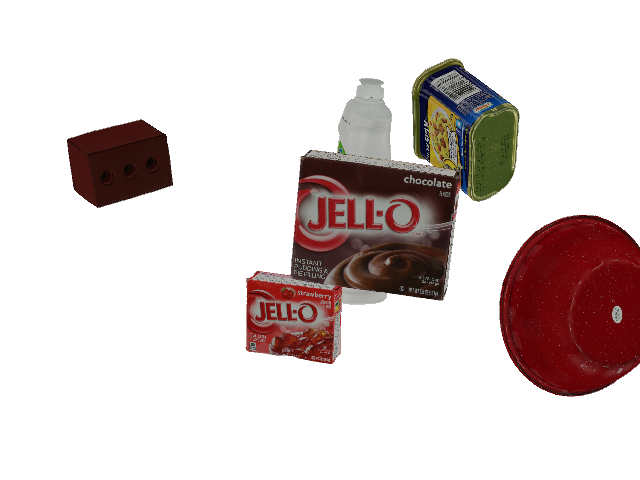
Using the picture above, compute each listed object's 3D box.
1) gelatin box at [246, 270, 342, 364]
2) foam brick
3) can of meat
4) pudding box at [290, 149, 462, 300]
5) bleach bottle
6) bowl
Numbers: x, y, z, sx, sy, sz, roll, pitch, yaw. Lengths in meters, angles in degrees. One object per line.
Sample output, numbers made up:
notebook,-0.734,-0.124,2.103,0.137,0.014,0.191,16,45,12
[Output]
gelatin box,-0.026,0.072,0.998,0.089,0.073,0.030,7,17,18
foam brick,-0.182,-0.071,0.968,0.078,0.053,0.051,-20,33,-27
can of meat,0.129,-0.097,0.950,0.057,0.102,0.084,-26,47,-19
pudding box,0.038,-0.012,0.753,0.113,0.090,0.039,7,17,8
bleach bottle,0.048,-0.059,1.233,0.068,0.251,0.103,-2,23,-20
bowl,0.237,0.060,0.917,0.161,0.162,0.055,0,4,-21
